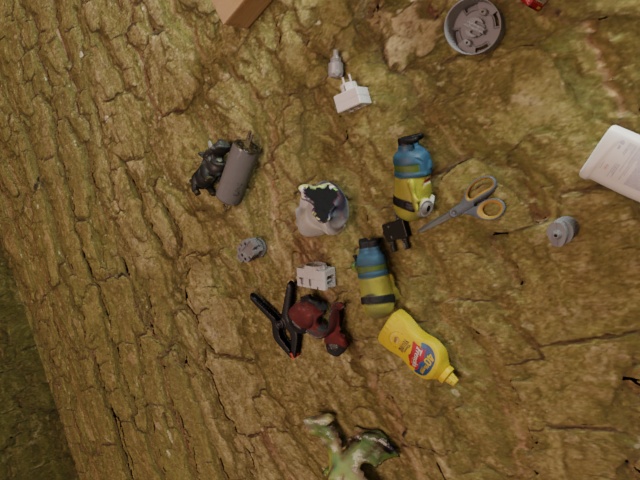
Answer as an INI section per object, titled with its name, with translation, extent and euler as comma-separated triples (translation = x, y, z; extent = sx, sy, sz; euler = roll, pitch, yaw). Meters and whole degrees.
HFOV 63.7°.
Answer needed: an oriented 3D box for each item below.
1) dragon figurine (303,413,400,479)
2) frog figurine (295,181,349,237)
[dragon figurine]
translation = 0.111, 0.586, 1.265
extent = 0.414, 0.122, 0.240
euler = 32, 109, 28
[frog figurine]
translation = 0.004, -0.062, 1.237
extent = 0.138, 0.124, 0.156
euler = 39, 158, 16
